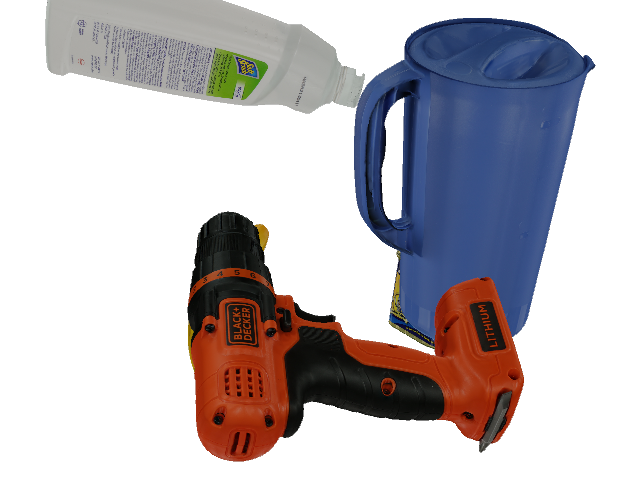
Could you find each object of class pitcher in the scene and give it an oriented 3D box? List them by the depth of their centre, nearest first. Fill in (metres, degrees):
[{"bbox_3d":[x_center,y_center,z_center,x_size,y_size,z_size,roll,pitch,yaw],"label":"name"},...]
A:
[{"bbox_3d":[0.113,-0.039,0.827,0.149,0.243,0.144,14,34,17],"label":"pitcher"}]

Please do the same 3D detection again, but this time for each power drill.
[{"bbox_3d":[0.015,0.054,0.634,0.187,0.057,0.184,4,41,-10],"label":"power drill"}]

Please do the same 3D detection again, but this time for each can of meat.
[{"bbox_3d":[0.122,0.064,1.152,0.057,0.084,0.102,-5,21,-35],"label":"can of meat"}]

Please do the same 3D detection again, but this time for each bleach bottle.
[{"bbox_3d":[-0.090,-0.150,0.860,0.250,0.068,0.103,15,-31,-5],"label":"bleach bottle"}]

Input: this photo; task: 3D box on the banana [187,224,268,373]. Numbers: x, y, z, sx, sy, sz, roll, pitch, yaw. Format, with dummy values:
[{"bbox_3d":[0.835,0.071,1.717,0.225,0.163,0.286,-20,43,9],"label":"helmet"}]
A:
[{"bbox_3d":[-0.078,0.065,0.911,0.069,0.198,0.037,7,-39,-13],"label":"banana"}]
